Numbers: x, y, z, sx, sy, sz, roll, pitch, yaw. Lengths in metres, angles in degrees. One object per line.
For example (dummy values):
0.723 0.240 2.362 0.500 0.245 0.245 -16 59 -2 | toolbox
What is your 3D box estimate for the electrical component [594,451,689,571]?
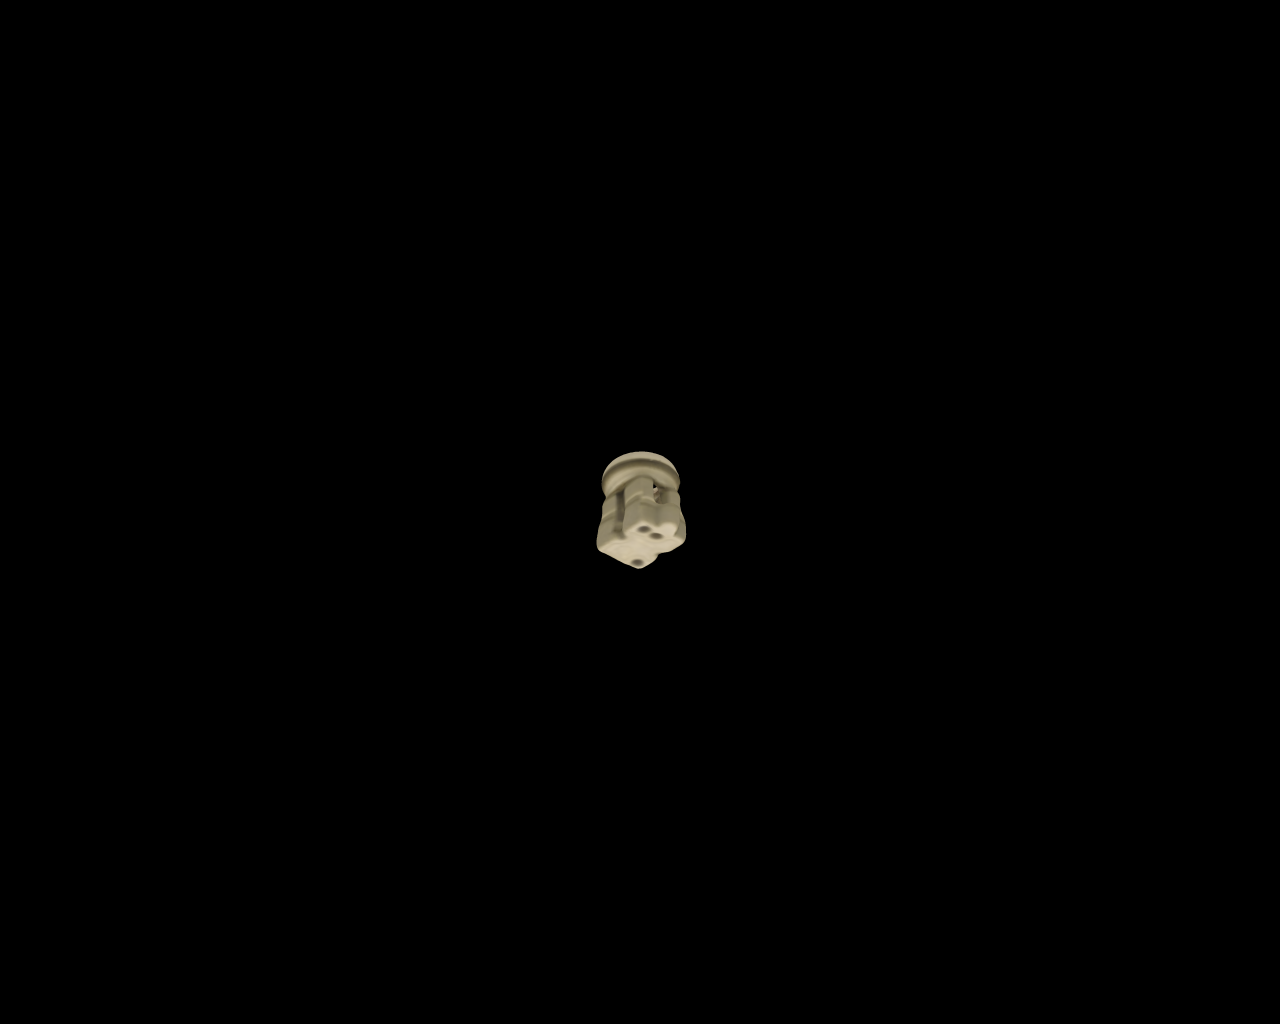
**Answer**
0.001 -0.003 0.650 0.048 0.055 0.066 27 -44 -33 | electrical component
